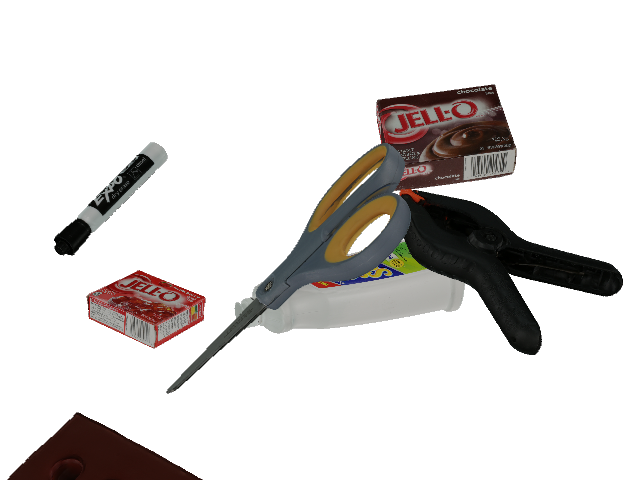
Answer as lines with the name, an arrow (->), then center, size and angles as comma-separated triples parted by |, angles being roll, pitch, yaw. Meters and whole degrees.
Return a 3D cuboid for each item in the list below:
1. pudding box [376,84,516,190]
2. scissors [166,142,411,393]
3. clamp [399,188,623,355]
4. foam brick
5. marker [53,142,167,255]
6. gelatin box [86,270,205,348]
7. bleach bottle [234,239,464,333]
pudding box -> 0.111, -0.093, 0.958 | 0.113, 0.090, 0.039 | -6, -42, -2
scissors -> -0.016, 0.030, 0.605 | 0.016, 0.202, 0.096 | 37, 5, -26
clamp -> 0.130, 0.011, 0.773 | 0.120, 0.039, 0.172 | -14, 44, -38
foam brick -> -0.084, 0.119, 0.437 | 0.078, 0.051, 0.052 | 21, 45, 26
marker -> -0.159, -0.031, 0.811 | 0.020, 0.020, 0.121 | 0, 40, 43
gelatin box -> -0.168, 0.064, 1.028 | 0.089, 0.030, 0.073 | 20, 29, 29
bleach bottle -> 0.029, 0.059, 1.181 | 0.250, 0.068, 0.103 | -12, 32, -25
